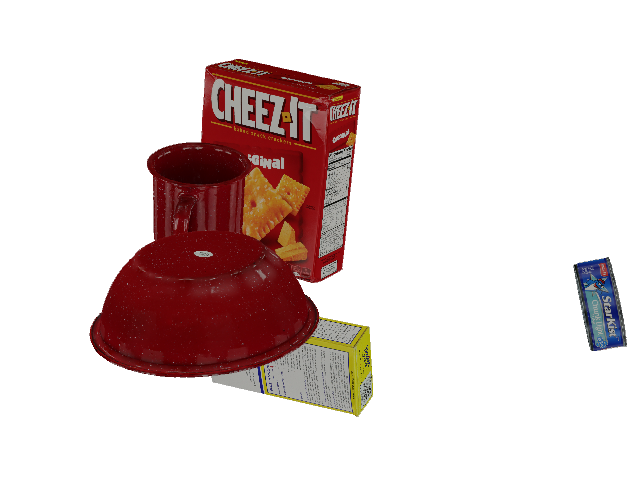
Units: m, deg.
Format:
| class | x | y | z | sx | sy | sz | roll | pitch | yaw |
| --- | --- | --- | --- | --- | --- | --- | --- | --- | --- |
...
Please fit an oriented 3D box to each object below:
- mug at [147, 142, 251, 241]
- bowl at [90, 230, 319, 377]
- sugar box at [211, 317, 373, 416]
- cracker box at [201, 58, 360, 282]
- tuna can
| class | x | y | z | sx | sy | sz | roll | pitch | yaw |
| --- | --- | --- | --- | --- | --- | --- | --- | --- | --- |
| mug | -0.112 | -0.028 | 0.958 | 0.093 | 0.081 | 0.117 | 6 | 29 | 3 |
| bowl | -0.082 | 0.034 | 0.745 | 0.162 | 0.055 | 0.162 | -2 | 21 | 0 |
| sugar box | -0.034 | 0.120 | 1.121 | 0.176 | 0.093 | 0.048 | 12 | 34 | 25 |
| cracker box | -0.051 | -0.076 | 1.169 | 0.164 | 0.214 | 0.072 | 17 | 24 | 28 |
| tuna can | 0.262 | 0.060 | 1.003 | 0.034 | 0.086 | 0.086 | -11 | -2 | 12 |
